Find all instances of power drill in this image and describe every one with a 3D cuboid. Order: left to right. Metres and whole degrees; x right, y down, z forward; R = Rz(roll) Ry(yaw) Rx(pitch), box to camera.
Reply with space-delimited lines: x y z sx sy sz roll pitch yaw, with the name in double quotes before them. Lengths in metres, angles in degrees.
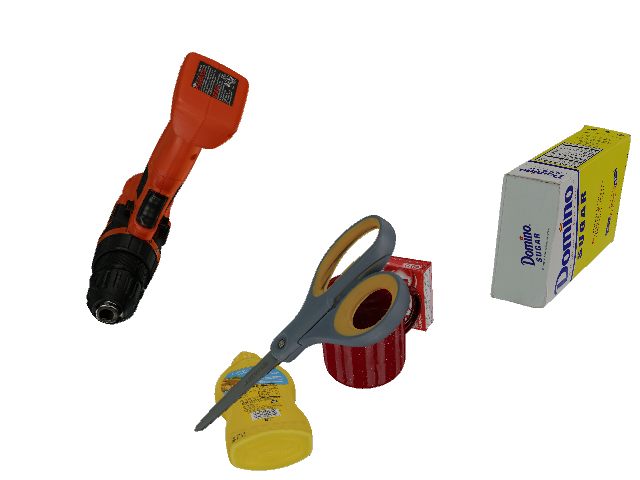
"power drill" -0.127 -0.043 0.851 0.057 0.188 0.184 26 32 -16

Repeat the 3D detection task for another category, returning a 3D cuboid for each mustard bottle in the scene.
"mustard bottle" -0.075 0.190 1.261 0.096 0.058 0.192 -9 29 -10

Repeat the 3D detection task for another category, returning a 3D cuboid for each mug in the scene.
"mug" 0.051 0.085 1.046 0.117 0.081 0.093 -27 43 -26

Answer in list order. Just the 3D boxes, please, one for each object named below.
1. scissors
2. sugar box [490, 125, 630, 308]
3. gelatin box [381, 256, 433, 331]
"scissors" -0.010 0.074 0.697 0.016 0.202 0.096 29 12 -37
"sugar box" 0.181 -0.022 0.787 0.048 0.093 0.176 13 23 25
"gelatin box" 0.102 0.065 1.340 0.073 0.089 0.030 10 31 27
